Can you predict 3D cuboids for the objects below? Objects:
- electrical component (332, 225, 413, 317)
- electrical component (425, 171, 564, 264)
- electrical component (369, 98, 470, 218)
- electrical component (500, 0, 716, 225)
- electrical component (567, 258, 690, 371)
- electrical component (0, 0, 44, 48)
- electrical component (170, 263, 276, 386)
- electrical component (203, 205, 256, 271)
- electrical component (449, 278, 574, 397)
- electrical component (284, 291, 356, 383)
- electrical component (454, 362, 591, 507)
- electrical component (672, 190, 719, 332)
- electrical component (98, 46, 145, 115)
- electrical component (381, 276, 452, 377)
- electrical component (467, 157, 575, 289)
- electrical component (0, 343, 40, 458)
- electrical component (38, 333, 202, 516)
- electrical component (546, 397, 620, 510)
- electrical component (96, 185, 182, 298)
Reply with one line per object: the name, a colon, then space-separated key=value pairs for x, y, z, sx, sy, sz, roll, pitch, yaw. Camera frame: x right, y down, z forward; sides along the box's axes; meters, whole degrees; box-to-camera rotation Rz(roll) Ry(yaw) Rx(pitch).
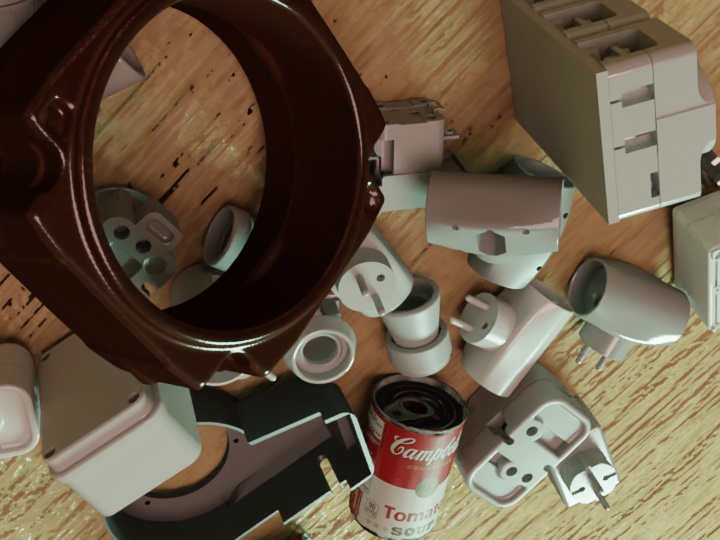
electrical component: x=0.000 y=0.000 z=0.676 sx=0.044 sy=0.079 sz=0.077 roll=-34 pitch=124 yaw=9
electrical component: x=0.082 y=-0.028 z=0.649 sx=0.077 sy=0.043 sz=0.079 roll=4 pitch=159 yaw=12
electrical component: x=0.027 y=-0.072 z=0.667 sx=0.081 sy=0.042 sz=0.063 roll=-7 pitch=120 yaw=-12
electrical component: x=0.138 y=-0.105 z=0.614 sx=0.062 sy=0.150 sz=0.089 roll=-16 pitch=122 yaw=-4
electrical component: x=0.183 y=0.038 z=0.772 sx=0.077 sy=0.044 sz=0.079 roll=19 pitch=113 yaw=-24
electrical component: x=-0.200 y=-0.132 z=0.547 sx=0.080 sy=0.080 sz=0.051 roll=-4 pitch=125 yaw=-14
electrical component: x=-0.082 y=0.043 z=0.681 sx=0.044 sy=0.077 sz=0.079 roll=-42 pitch=122 yaw=9
electrical component: x=-0.069 y=-0.015 z=0.674 sx=0.046 sy=0.040 sz=0.040 roll=21 pitch=111 yaw=-31
electrical component: x=0.096 y=0.040 z=0.745 sx=0.079 sy=0.043 sz=0.077 roll=25 pitch=108 yaw=-33
electrical component: x=-0.030 y=0.042 z=0.708 sx=0.048 sy=0.055 sz=0.066 roll=-6 pitch=120 yaw=-12
electrical component: x=0.113 y=0.117 z=0.789 sx=0.054 sy=0.059 sz=0.095 roll=37 pitch=104 yaw=-30
electrical component: x=0.260 y=-0.007 z=0.762 sx=0.062 sy=0.061 sz=0.096 roll=-21 pitch=132 yaw=-5
electrical component: x=-0.154 y=-0.107 z=0.593 sx=0.055 sy=0.045 sz=0.045 roll=-37 pitch=122 yaw=7
electrical component: x=0.037 y=0.039 z=0.731 sx=0.045 sy=0.045 sz=0.055 roll=-18 pitch=123 yaw=-5
electrical component: x=0.090 y=-0.035 z=0.704 sx=0.079 sy=0.043 sz=0.077 roll=13 pitch=114 yaw=-23
electrical component: x=-0.250 y=0.082 z=0.667 sx=0.095 sy=0.059 sz=0.053 roll=-9 pitch=121 yaw=-11
electrical component: x=-0.151 y=0.082 z=0.663 sx=0.078 sy=0.113 sz=0.057 roll=-33 pitch=125 yaw=4
electrical component: x=0.169 y=0.149 z=0.813 sx=0.047 sy=0.076 sz=0.065 roll=-26 pitch=122 yaw=0
electrical component: x=-0.144 y=-0.016 z=0.641 sx=0.078 sy=0.057 sz=0.058 roll=-40 pitch=121 yaw=9
